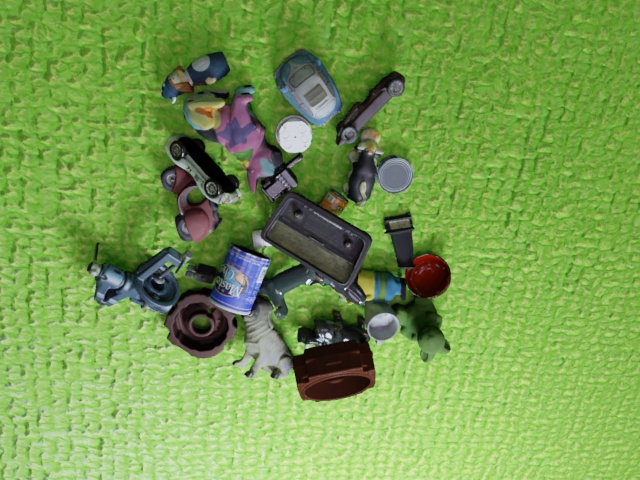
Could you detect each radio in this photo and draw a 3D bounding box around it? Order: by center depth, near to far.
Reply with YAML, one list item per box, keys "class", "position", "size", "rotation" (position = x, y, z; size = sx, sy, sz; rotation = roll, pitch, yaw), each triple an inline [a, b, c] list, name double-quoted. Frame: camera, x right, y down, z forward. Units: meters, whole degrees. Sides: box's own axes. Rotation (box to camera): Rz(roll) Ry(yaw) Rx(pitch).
- class: "radio"
  position: [-0.002, -0.004, 1.201]
  size: [0.230, 0.073, 0.131]
  rotation: [31, 94, 6]

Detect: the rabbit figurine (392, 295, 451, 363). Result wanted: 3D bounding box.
- class: "rabbit figurine"
  position: [0.261, 0.236, 1.352]
  size: [0.121, 0.170, 0.159]
  rotation: [-24, 112, 3]

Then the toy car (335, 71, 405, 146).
- class: "toy car"
  position: [0.102, -0.286, 1.167]
  size: [0.202, 0.089, 0.053]
  rotation: [-43, 112, 12]

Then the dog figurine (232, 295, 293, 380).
- class: "dog figurine"
  position: [-0.123, 0.240, 1.354]
  size: [0.172, 0.121, 0.190]
  rotation: [10, 95, -45]

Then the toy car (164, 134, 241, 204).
- class: "toy car"
  position: [-0.248, -0.150, 1.144]
  size: [0.202, 0.073, 0.056]
  rotation: [47, 122, 10]

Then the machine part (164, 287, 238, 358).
- class: "machine part"
  position: [-0.293, 0.203, 1.332]
  size: [0.179, 0.056, 0.179]
  rotation: [-2, 111, -5]

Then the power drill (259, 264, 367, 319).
- class: "power drill"
  position: [-0.029, 0.105, 1.281]
  size: [0.207, 0.086, 0.232]
  rotation: [-36, 88, 20]

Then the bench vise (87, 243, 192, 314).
- class: "bench vise"
  position: [-0.395, 0.077, 1.222]
  size: [0.241, 0.129, 0.223]
  rotation: [-33, 121, 26]

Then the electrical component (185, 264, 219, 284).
- class: "electrical component"
  position: [-0.272, 0.082, 1.280]
  size: [0.094, 0.063, 0.021]
  rotation: [15, 109, -14]

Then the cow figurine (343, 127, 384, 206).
- class: "cow figurine"
  position: [0.099, -0.165, 1.210]
  size: [0.068, 0.098, 0.167]
  rotation: [9, 111, -4]

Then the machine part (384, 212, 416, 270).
- class: "machine part"
  position: [0.201, 0.006, 1.311]
  size: [0.084, 0.039, 0.138]
  rotation: [-13, 91, -10]

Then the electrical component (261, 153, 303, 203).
- class: "electrical component"
  position: [-0.077, -0.142, 1.211]
  size: [0.119, 0.075, 0.047]
  rotation: [-37, 110, 5]

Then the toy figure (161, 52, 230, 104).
- class: "toy figure"
  position: [-0.264, -0.340, 1.115]
  size: [0.154, 0.064, 0.057]
  rotation: [-25, 129, -1]

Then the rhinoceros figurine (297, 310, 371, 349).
- class: "rhinoceros figurine"
  position: [0.036, 0.244, 1.385]
  size: [0.190, 0.073, 0.112]
  rotation: [7, 124, -14]

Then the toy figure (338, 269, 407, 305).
- class: "toy figure"
  position: [0.124, 0.111, 1.335]
  size: [0.180, 0.082, 0.089]
  rotation: [-1, 93, 1]

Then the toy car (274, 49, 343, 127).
- class: "toy car"
  position: [-0.020, -0.313, 1.133]
  size: [0.109, 0.103, 0.161]
  rotation: [-35, 110, 8]

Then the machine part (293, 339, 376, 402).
- class: "machine part"
  position: [0.038, 0.337, 1.362]
  size: [0.201, 0.087, 0.201]
  rotation: [-10, 148, -2]

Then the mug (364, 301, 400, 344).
- class: "mug"
  position: [0.150, 0.201, 1.360]
  size: [0.081, 0.107, 0.109]
  rotation: [-5, 117, -4]

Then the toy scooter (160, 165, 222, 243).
- class: "toy scooter"
  position: [-0.270, -0.087, 1.210]
  size: [0.135, 0.075, 0.183]
  rotation: [-14, 108, -3]

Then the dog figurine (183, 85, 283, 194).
- class: "dog figurine"
  position: [-0.182, -0.209, 1.154]
  size: [0.192, 0.109, 0.219]
  rotation: [-10, 115, -4]
